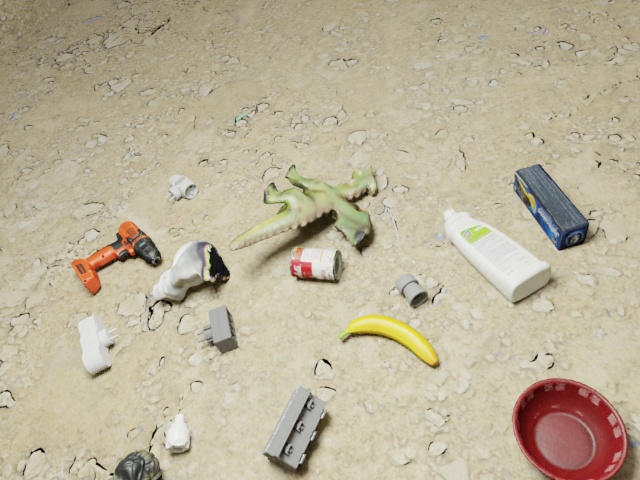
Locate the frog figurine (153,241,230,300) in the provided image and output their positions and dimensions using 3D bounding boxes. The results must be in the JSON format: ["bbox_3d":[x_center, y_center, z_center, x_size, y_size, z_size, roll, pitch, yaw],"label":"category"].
[{"bbox_3d":[-0.306,0.069,1.167,0.159,0.121,0.139,-15,14,14],"label":"frog figurine"}]

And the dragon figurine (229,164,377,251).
[{"bbox_3d":[0.004,-0.059,1.179,0.244,0.119,0.419,20,47,22],"label":"dragon figurine"}]
